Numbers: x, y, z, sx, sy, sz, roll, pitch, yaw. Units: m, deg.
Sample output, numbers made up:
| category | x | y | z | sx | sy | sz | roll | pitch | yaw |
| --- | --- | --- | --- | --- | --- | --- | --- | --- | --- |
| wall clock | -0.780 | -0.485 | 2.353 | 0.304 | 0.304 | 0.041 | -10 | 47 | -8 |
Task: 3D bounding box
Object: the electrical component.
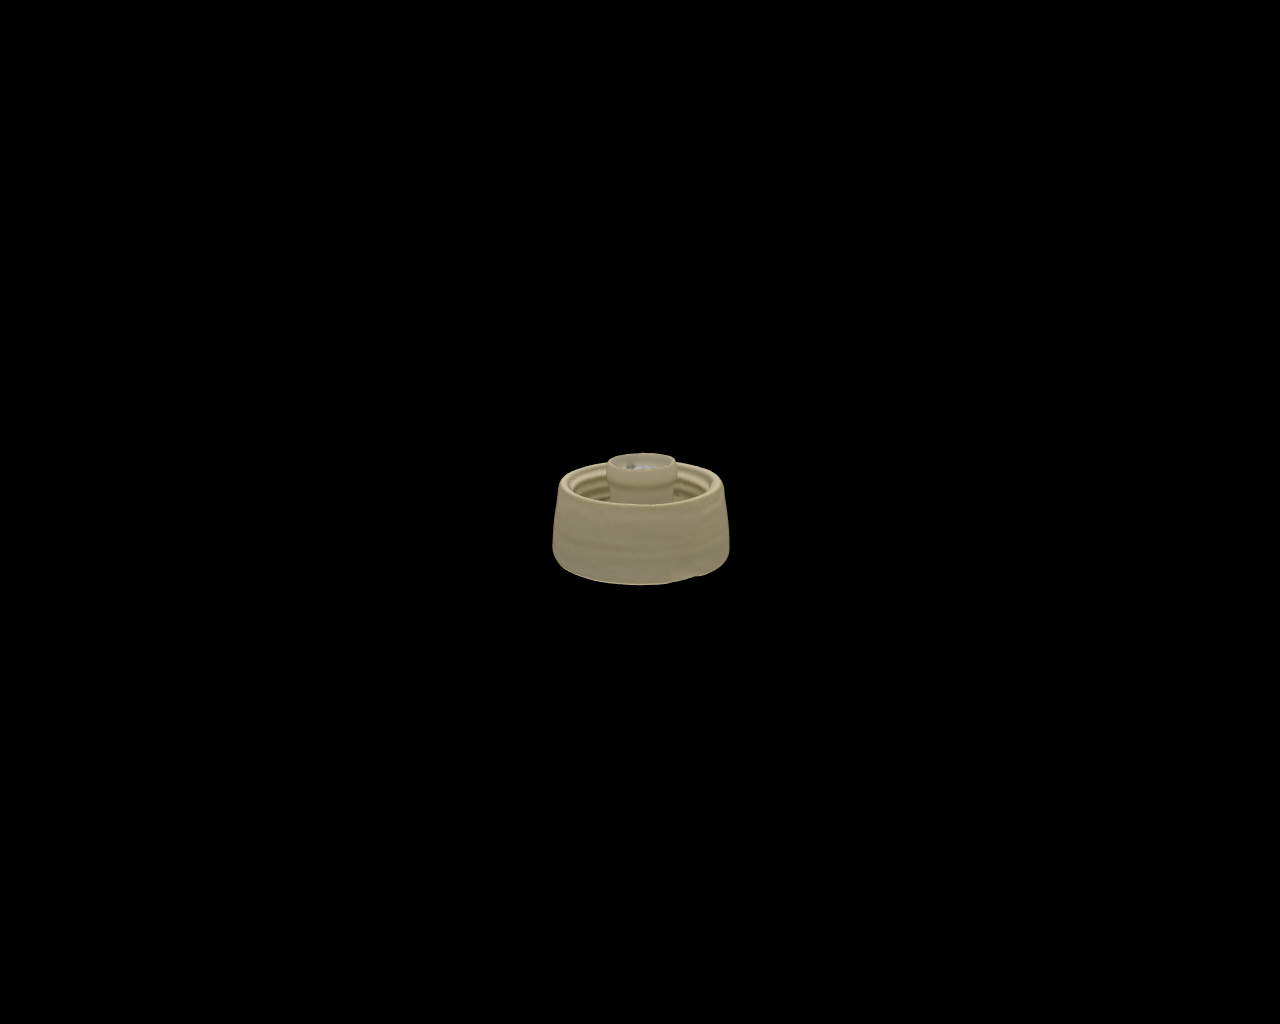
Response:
| category | x | y | z | sx | sy | sz | roll | pitch | yaw |
| --- | --- | --- | --- | --- | --- | --- | --- | --- | --- |
| electrical component | 0.001 | -0.003 | 0.650 | 0.108 | 0.060 | 0.108 | 0 | 17 | 0 |
